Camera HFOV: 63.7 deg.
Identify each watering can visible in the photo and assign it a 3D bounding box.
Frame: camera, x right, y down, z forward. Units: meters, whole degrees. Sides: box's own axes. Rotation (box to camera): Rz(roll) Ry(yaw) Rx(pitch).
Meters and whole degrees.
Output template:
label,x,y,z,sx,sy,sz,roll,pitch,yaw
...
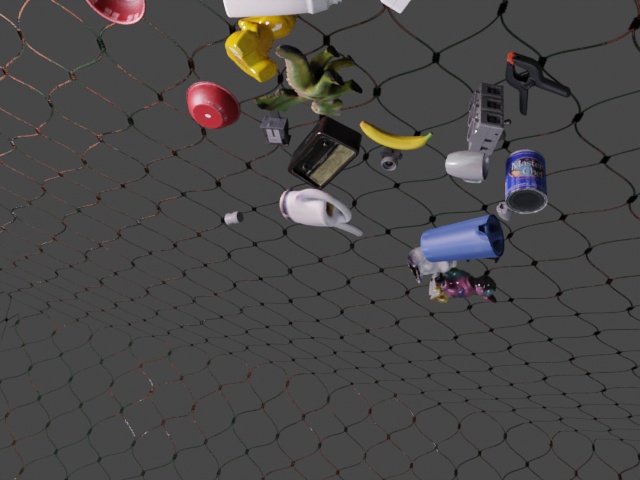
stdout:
label,x,y,z,sx,sy,sz,roll,pitch,yaw
watering can,0.005,-0.085,1.694,0.224,0.105,0.342,7,162,25

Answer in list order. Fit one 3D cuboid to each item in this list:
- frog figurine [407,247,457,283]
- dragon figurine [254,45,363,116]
label,x,y,z,sx,sy,sz,roll,pitch,yaw
frog figurine,0.391,0.068,1.796,0.160,0.125,0.134,-28,128,-3
dragon figurine,-0.048,-0.355,1.214,0.240,0.123,0.411,-23,169,33
